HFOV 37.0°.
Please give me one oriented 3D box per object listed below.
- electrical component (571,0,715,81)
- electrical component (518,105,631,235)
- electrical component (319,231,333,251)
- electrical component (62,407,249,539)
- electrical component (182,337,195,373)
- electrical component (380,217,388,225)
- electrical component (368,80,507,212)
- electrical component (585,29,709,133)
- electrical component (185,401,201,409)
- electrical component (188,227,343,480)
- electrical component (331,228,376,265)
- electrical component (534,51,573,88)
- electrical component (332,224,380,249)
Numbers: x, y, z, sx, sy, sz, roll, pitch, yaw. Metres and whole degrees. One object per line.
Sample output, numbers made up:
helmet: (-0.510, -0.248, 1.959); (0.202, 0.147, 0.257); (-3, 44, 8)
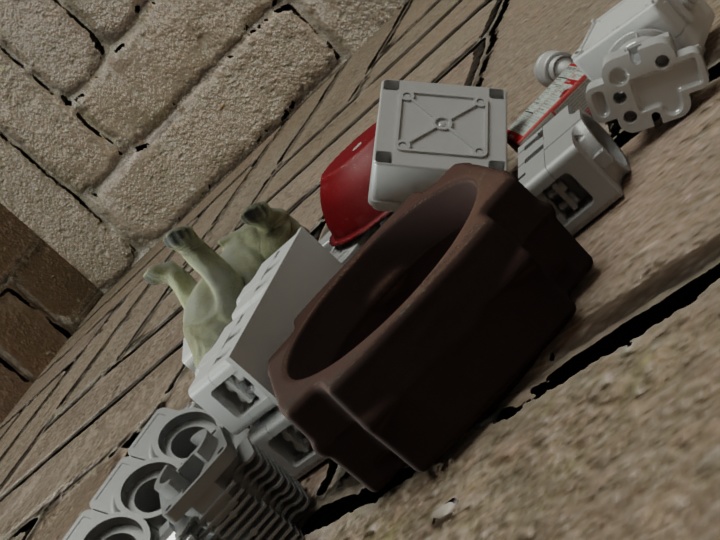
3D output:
electrical component: (0.216, -0.172, 0.790); (0.096, 0.061, 0.061); (-33, 19, 46)
electrical component: (0.145, -0.071, 0.733); (0.056, 0.050, 0.089); (-41, 14, 24)
electrical component: (-0.041, 0.004, 1.114); (0.077, 0.044, 0.079); (-45, 13, 7)
electrical component: (-0.143, 0.177, 0.785); (0.089, 0.061, 0.150); (10, 45, 25)
electrical component: (-0.135, 0.083, 1.103); (0.057, 0.078, 0.113); (-49, 13, 2)
electrical component: (0.039, -0.049, 1.025); (0.048, 0.048, 0.062); (-42, 20, 18)
electrical component: (0.065, -0.100, 0.885); (0.056, 0.109, 0.108); (93, -177, -49)
electrical component: (0.196, -0.132, 0.736); (0.078, 0.058, 0.057); (-18, 20, 22)
electrical component: (-0.155, 0.175, 0.932); (0.078, 0.057, 0.113); (-42, 13, 17)
electrical component: (-0.051, 0.063, 0.833); (0.060, 0.105, 0.186); (-39, 15, 31)
electrical component: (0.000, 0.000, 0.982); (0.080, 0.051, 0.080); (-44, 13, 13)
electrical component: (0.185, -0.184, 0.989); (0.035, 0.035, 0.061); (-47, 16, -1)
electrical component: (0.002, -0.026, 1.072); (0.066, 0.048, 0.055); (-56, 8, -35)
